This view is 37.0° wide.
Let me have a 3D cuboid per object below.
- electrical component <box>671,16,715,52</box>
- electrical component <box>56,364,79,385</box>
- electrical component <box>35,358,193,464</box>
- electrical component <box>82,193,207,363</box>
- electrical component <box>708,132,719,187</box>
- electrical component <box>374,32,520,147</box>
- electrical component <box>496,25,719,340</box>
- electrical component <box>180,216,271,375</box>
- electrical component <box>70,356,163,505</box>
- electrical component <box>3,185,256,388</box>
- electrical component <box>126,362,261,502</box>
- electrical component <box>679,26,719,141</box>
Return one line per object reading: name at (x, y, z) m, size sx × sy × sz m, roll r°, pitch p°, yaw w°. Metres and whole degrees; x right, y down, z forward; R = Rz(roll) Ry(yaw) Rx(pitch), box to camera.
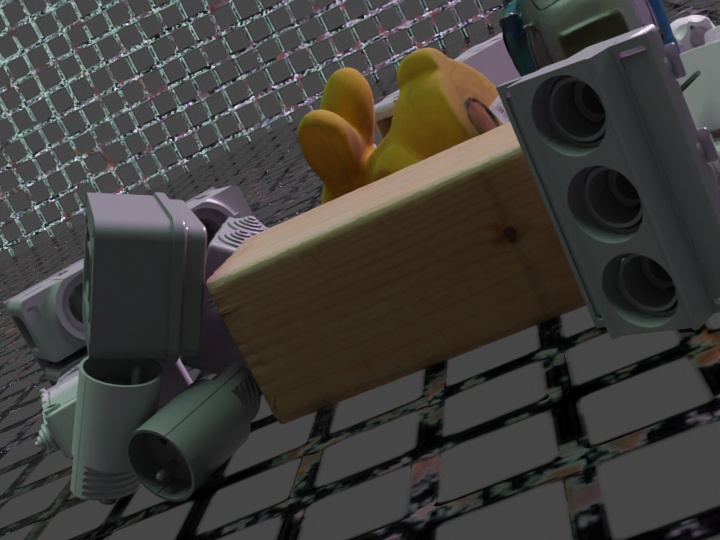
electrical component at (0.301, -0.211, 0.995) m, size 0.043 × 0.043 × 0.062 m, roll -28°, pitch 11°, yaw -5°
electrical component at (-0.159, 0.082, 0.713) m, size 0.080 × 0.051 × 0.080 m, roll -25°, pitch 12°, yaw 6°
electrical component at (-0.145, 0.086, 0.641) m, size 0.096 × 0.061 × 0.062 m, roll -31°, pitch 15°, yaw -13°
electrical component at (-0.123, 0.001, 0.601) m, size 0.057 × 0.078 × 0.113 m, roll 2°, pitch 12°, yaw -17°
electrical component at (0.186, -0.056, 0.590) m, size 0.062 × 0.043 × 0.043 m, roll -21°, pitch 13°, yaw 18°
electrical component at (0.101, -0.129, 0.918) m, size 0.186 × 0.105 × 0.060 m, roll -34°, pitch 14°, yaw -31°
electrical component at (0.121, -0.039, 0.471) m, size 0.079 × 0.121 × 0.063 m, roll -12°, pitch 16°, yaw 48°
electrical component at (-0.081, 0.018, 0.708) m, size 0.048 × 0.099 × 0.099 m, roll 16°, pitch 14°, yaw -2°
electrical component at (-0.132, 0.089, 0.579) m, size 0.043 × 0.081 × 0.043 m, roll 9°, pitch 19°, yaw -3°
electrical component at (-0.152, 0.024, 0.807) m, size 0.186 × 0.105 × 0.060 m, roll -33°, pitch 14°, yaw -25°
electrical component at (-0.082, 0.082, 0.572) m, size 0.043 × 0.043 × 0.081 m, roll -17°, pitch 15°, yaw 37°
electrical component at (0.228, -0.114, 0.629) m, size 0.108 × 0.060 × 0.108 m, roll -13°, pitch -1°, yaw 0°
